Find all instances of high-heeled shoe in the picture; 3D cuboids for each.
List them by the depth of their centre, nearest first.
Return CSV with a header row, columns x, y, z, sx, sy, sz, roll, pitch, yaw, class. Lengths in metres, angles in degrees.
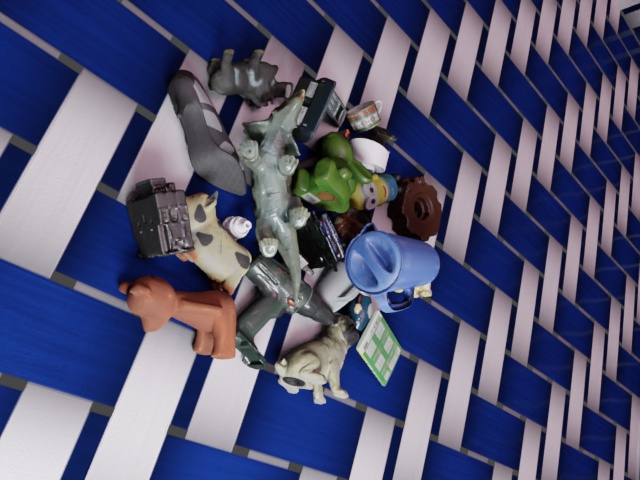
x,y,z,sx,sy,sz,roll,pitch,yaw,class
-0.213,-0.207,1.048,0.145,0.086,0.248,-94,160,-46,high-heeled shoe

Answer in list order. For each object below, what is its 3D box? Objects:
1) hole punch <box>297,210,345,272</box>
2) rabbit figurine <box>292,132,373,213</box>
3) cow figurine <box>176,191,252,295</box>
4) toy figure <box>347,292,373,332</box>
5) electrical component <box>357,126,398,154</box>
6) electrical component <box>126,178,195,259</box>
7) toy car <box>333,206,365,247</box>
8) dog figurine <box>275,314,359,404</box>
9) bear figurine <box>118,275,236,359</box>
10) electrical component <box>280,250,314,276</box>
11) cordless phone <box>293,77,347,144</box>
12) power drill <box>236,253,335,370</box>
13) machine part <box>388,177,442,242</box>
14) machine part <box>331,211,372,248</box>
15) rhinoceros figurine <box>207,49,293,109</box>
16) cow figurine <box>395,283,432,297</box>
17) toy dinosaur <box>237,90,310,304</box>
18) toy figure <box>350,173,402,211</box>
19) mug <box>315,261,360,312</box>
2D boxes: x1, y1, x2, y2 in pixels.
x,y,z,sx,sy,sz,roll,pitch,yaw,class
-0.002,-0.003,1.158,0.092,0.116,0.142,-35,107,-47,hole punch
0.039,-0.156,1.168,0.159,0.121,0.170,29,59,-26,rabbit figurine
-0.205,-0.005,0.997,0.194,0.086,0.127,48,62,-23,cow figurine
0.098,0.135,1.259,0.058,0.064,0.154,16,76,-15,toy figure
0.141,-0.241,1.347,0.102,0.078,0.045,11,53,-45,electrical component
-0.276,-0.037,0.918,0.058,0.115,0.134,-14,93,-46,electrical component
0.107,-0.002,1.243,0.202,0.053,0.089,32,66,-36,toy car
-0.006,0.227,1.142,0.172,0.121,0.190,40,46,-34,dog figurine
-0.244,0.132,0.920,0.196,0.120,0.132,11,80,-38,bear figurine
-0.059,0.052,1.134,0.094,0.063,0.021,47,13,-18,electrical component
0.002,-0.275,1.224,0.146,0.089,0.184,-67,157,-2,cordless phone
-0.088,0.153,1.069,0.232,0.086,0.207,47,61,-17,power drill
0.257,-0.080,1.430,0.179,0.056,0.179,6,81,-41,machine part
0.069,-0.029,1.272,0.139,0.039,0.084,-31,97,-38,machine part
-0.138,-0.329,1.108,0.190,0.073,0.112,-6,87,-41,rhinoceros figurine
0.217,0.083,1.363,0.167,0.068,0.098,26,62,-40,cow figurine
-0.087,-0.089,1.072,0.131,0.192,0.404,-2,101,-1,toy dinosaur
0.130,-0.116,1.310,0.180,0.089,0.082,-26,87,-49,toy figure
0.042,0.113,1.187,0.107,0.110,0.080,-47,126,-20,mug
